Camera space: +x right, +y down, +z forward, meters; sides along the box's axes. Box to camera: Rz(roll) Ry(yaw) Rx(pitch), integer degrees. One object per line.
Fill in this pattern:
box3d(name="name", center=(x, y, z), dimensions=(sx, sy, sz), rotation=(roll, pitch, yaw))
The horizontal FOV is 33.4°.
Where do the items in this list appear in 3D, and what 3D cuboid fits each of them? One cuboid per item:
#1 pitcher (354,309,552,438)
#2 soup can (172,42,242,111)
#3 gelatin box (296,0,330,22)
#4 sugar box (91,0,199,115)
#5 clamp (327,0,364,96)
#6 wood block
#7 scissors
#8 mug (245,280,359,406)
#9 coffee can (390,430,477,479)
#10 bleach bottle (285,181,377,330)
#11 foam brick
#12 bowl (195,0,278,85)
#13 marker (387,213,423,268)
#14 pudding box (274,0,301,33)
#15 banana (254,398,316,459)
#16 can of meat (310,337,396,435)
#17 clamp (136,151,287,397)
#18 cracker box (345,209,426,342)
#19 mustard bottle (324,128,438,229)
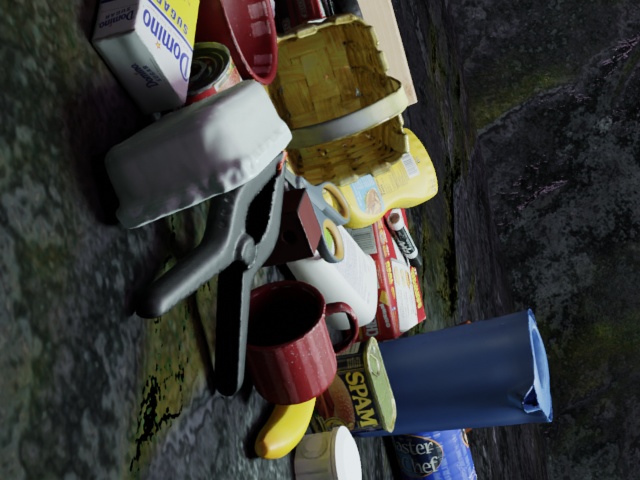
box3d(name="pitcher", center=(0.151, 0.162, 1.280), dimensions=(0.149, 0.243, 0.145), rotation=(44, 38, -63))
box3d(name="soup can", center=(-0.093, -0.116, 0.948), dimensions=(0.102, 0.068, 0.068), rotation=(64, 22, -45))
box3d(name="gelatin box", center=(-0.007, -0.306, 1.304), dimensions=(0.089, 0.030, 0.073), rotation=(-39, 117, -68))
box3d(name="sugar box", center=(-0.138, -0.201, 0.888), dimensions=(0.093, 0.048, 0.176), rotation=(58, 25, -51))
box3d(name="clamp", center=(0.044, -0.233, 1.262), dimensions=(0.171, 0.039, 0.120), rotation=(69, -11, -24))
box3d(name="wood block", center=(0.056, -0.280, 1.482), dimensions=(0.090, 0.090, 0.206), rotation=(-132, -158, -65))
box3d(name="scissors", center=(-0.017, -0.034, 1.069), dimensions=(0.201, 0.016, 0.096), rotation=(22, 60, -61))
box3d(name="mug", center=(-0.020, 0.093, 0.983), dimensions=(0.093, 0.117, 0.081), rotation=(-117, -172, -53))
box3d(name="coffee can", center=(0.149, 0.274, 1.457), dimensions=(0.102, 0.103, 0.140), rotation=(-60, 137, -66))
box3d(name="bleach bottle", center=(-0.008, 0.001, 1.177), dimensions=(0.250, 0.068, 0.102), rotation=(55, 27, -50))
box3d(name="foam brick", center=(-0.045, -0.010, 1.025), dimensions=(0.051, 0.078, 0.053), rotation=(-71, 145, -58))
box3d(name="bowl", center=(-0.094, -0.224, 1.039), dimensions=(0.162, 0.055, 0.162), rotation=(-11, 90, -74))
box3d(name="marker", center=(0.112, 0.002, 1.402), dimensions=(0.121, 0.020, 0.020), rotation=(57, 27, -54))
box3d(name="pudding box", center=(-0.023, -0.287, 1.356), dimensions=(0.113, 0.039, 0.090), rotation=(-10, 89, -71))
box3d(name="banana", center=(-0.032, 0.151, 1.044), dimensions=(0.069, 0.037, 0.197), rotation=(50, 28, -29))
box3d(name="can of meat", center=(0.028, 0.161, 1.147), dimensions=(0.057, 0.084, 0.102), rotation=(-67, 143, -63))
box3d(name="clamp", center=(-0.072, 0.019, 0.896), dimensions=(0.209, 0.036, 0.164), rotation=(-66, 151, -29))
box3d(name="cracker box", center=(0.077, 0.044, 1.422), dimensions=(0.213, 0.072, 0.164), rotation=(-11, 90, -75))
box3d(name="mustard bottle", center=(0.050, -0.066, 1.288), dimensions=(0.191, 0.058, 0.096), rotation=(-23, 88, -34))
